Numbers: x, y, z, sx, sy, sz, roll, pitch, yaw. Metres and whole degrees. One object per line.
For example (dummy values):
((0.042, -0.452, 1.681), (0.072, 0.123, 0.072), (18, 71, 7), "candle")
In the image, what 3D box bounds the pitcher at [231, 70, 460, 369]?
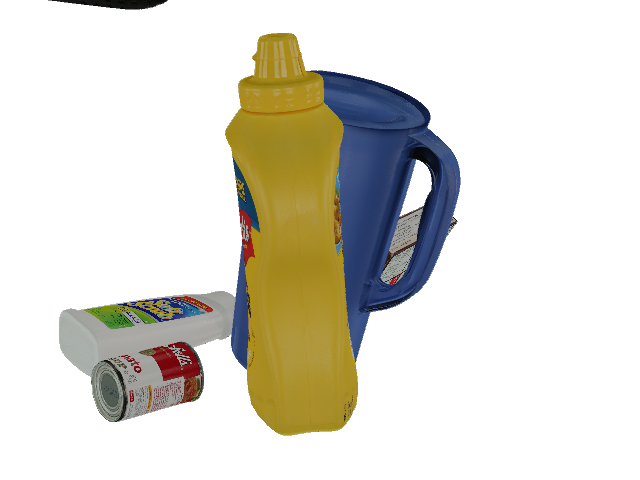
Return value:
((0.007, -0.003, 0.853), (0.144, 0.243, 0.149), (4, 25, -16), "pitcher")

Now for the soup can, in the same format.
((-0.186, 0.151, 1.147), (0.102, 0.068, 0.069), (-10, 7, -41), "soup can")

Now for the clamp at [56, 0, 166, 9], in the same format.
((-0.086, -0.201, 0.696), (0.210, 0.164, 0.036), (-32, -15, -10), "clamp")

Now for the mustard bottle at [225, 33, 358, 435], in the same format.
((-0.014, -0.007, 0.535), (0.058, 0.192, 0.096), (-4, 20, -3), "mustard bottle")

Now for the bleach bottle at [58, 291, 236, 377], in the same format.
((-0.199, 0.106, 1.366), (0.250, 0.068, 0.103), (-13, 28, -39), "bleach bottle")

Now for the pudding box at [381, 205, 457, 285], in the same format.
((0.080, 0.013, 1.107), (0.113, 0.039, 0.090), (-27, -24, -42), "pudding box")
